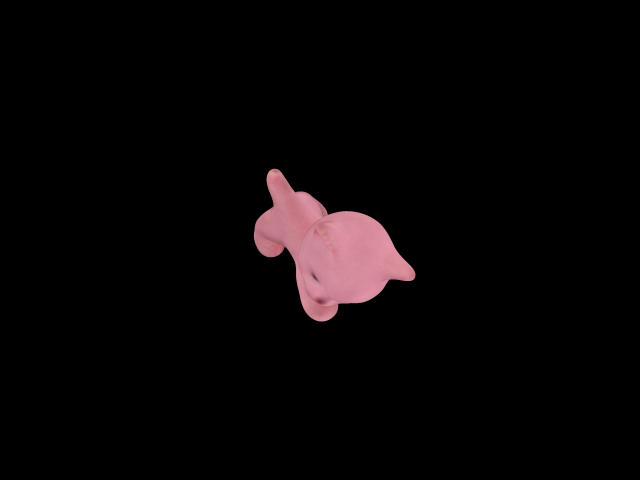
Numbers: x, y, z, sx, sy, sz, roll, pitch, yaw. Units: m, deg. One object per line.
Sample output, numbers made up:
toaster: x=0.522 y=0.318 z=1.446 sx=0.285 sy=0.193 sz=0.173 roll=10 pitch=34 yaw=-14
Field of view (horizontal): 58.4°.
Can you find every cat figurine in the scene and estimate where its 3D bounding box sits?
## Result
cat figurine: x=0.004 y=0.001 z=0.400 sx=0.067 sy=0.118 sz=0.127 roll=-36 pitch=71 yaw=-14
